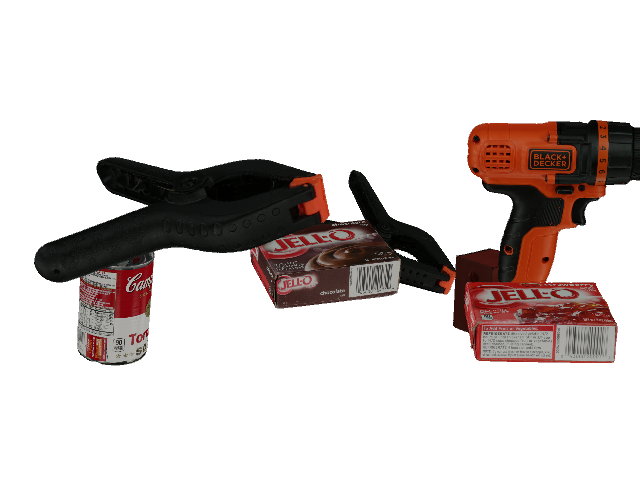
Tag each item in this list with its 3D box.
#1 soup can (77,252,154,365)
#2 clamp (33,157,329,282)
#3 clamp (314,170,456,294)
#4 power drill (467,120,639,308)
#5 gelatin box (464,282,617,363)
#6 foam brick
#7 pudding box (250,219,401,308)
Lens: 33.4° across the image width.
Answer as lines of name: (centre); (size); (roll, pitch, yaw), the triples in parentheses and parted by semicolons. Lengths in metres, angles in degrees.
soup can: (-0.193, 0.058, 1.001); (0.068, 0.102, 0.068); (6, 21, -3)
clamp: (-0.084, -0.014, 0.636); (0.172, 0.039, 0.120); (-1, 40, 23)
clamp: (0.061, -0.001, 1.246); (0.210, 0.036, 0.164); (38, 43, 26)
power drill: (0.213, -0.008, 0.887); (0.184, 0.188, 0.057); (3, 19, 11)
gelatin box: (0.140, 0.051, 0.691); (0.089, 0.030, 0.073); (1, 18, 4)
foam brick: (0.168, 0.053, 1.061); (0.051, 0.078, 0.053); (-12, 19, -36)
pudding box: (0.003, 0.019, 0.928); (0.113, 0.039, 0.090); (-4, 26, -16)
